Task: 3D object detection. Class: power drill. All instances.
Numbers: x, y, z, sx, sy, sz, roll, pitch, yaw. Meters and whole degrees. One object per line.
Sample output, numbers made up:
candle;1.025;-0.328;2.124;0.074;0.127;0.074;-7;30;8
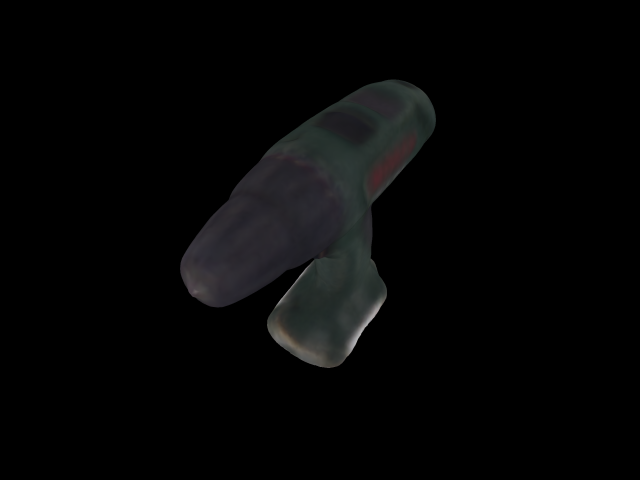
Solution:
power drill;0.004;0.001;0.400;0.075;0.208;0.230;27;58;18
